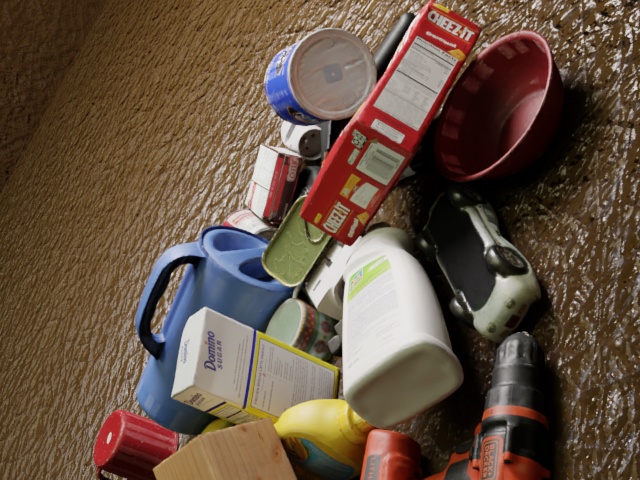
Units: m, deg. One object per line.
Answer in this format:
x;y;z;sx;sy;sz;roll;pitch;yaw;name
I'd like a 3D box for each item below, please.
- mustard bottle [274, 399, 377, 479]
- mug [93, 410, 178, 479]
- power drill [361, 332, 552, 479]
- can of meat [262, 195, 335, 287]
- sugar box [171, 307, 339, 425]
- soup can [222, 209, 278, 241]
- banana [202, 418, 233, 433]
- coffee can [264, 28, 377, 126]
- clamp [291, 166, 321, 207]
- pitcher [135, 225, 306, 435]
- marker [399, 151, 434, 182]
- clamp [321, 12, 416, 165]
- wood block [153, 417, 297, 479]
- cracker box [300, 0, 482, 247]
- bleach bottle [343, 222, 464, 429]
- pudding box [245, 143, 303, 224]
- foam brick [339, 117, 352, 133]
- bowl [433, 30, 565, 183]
-0.005;0.201;1.032;0.192;0.096;0.058;-37;25;41;mustard bottle
-0.252;0.284;1.415;0.117;0.081;0.093;-53;28;20;mug
0.112;0.179;0.889;0.188;0.057;0.184;-30;38;48;power drill
-0.008;0.001;1.208;0.102;0.057;0.083;-58;-18;12;can of meat
-0.063;0.146;1.096;0.048;0.176;0.093;-35;37;44;sugar box
-0.083;0.004;1.381;0.068;0.068;0.102;-62;27;3;soup can
-0.125;0.283;1.238;0.070;0.037;0.198;-42;34;36;banana
-0.002;-0.189;1.258;0.103;0.102;0.140;-65;14;-4;coffee can
-0.001;-0.055;1.317;0.120;0.039;0.171;-58;27;14;clamp
-0.138;0.111;1.280;0.243;0.149;0.144;-61;-10;22;pitcher
0.086;-0.074;1.203;0.121;0.020;0.020;-25;45;51;marker
0.051;-0.188;1.348;0.165;0.036;0.210;-15;56;56;clamp
-0.061;0.279;0.968;0.091;0.090;0.206;-40;66;39;wood block
0.072;-0.121;1.094;0.213;0.072;0.164;-60;1;-38;cracker box
0.068;0.056;0.984;0.103;0.068;0.251;-36;26;21;bleach bottle
-0.060;-0.074;1.376;0.114;0.039;0.090;-144;68;-70;pudding box
0.060;-0.120;1.253;0.051;0.053;0.078;-46;30;30;foam brick
0.182;-0.118;1.030;0.162;0.055;0.162;-42;33;36;bowl
